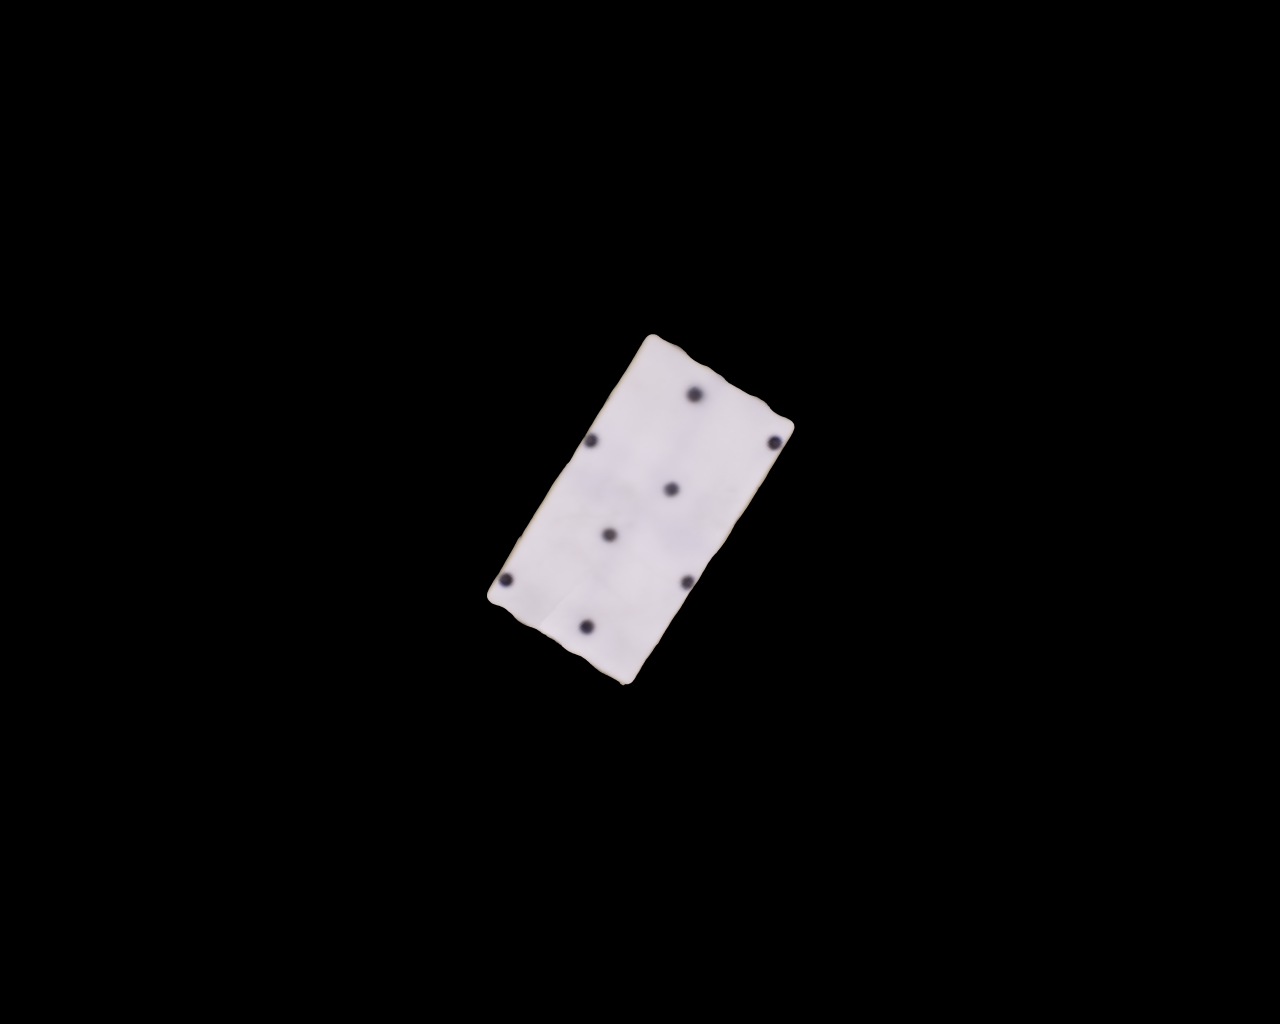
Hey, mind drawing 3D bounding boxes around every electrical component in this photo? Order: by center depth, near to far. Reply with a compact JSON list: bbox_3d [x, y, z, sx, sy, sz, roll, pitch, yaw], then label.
[{"bbox_3d":[0.001,-0.003,0.650,0.105,0.186,0.060,32,4,-2],"label":"electrical component"}]
